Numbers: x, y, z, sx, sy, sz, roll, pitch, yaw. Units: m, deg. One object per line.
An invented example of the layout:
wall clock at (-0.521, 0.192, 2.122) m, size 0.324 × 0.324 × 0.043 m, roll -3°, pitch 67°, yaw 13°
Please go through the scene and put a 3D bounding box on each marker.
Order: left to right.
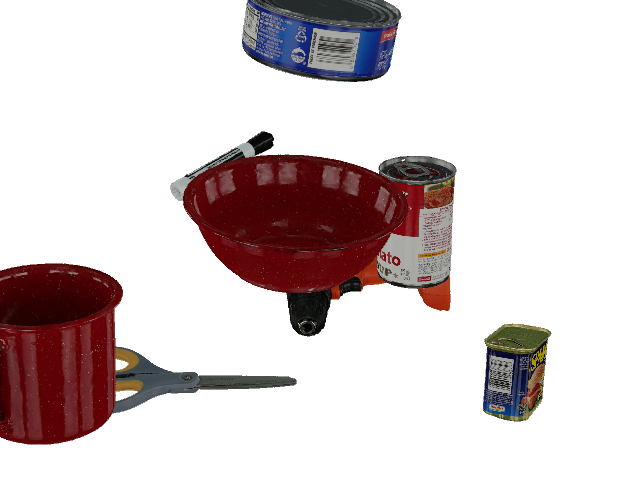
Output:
marker at (-0.092, -0.073, 1.022) m, size 0.120 × 0.020 × 0.020 m, roll -34°, pitch 19°, yaw -31°

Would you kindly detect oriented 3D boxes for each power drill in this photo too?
power drill at (0.054, 0.050, 1.238) m, size 0.187 × 0.057 × 0.184 m, roll -2°, pitch 28°, yaw 1°

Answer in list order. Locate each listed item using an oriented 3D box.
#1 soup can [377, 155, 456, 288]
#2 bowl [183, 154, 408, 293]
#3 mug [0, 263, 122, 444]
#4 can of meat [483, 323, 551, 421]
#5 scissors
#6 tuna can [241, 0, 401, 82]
soup can at (0.084, -0.017, 0.948) m, size 0.068 × 0.102 × 0.068 m, roll 0°, pitch 23°, yaw 0°
bowl at (-0.019, -0.007, 0.773) m, size 0.162 × 0.055 × 0.162 m, roll 2°, pitch 26°, yaw -1°
mug at (-0.170, 0.072, 0.632) m, size 0.093 × 0.081 × 0.117 m, roll 12°, pitch 23°, yaw 22°
can of meat at (0.219, 0.147, 1.195) m, size 0.058 × 0.084 × 0.102 m, roll 8°, pitch 12°, yaw 25°
scissors at (-0.131, 0.118, 0.961) m, size 0.201 × 0.016 × 0.096 m, roll -8°, pitch 31°, yaw -18°
tuna can at (0.000, -0.117, 0.592) m, size 0.086 × 0.034 × 0.086 m, roll 8°, pitch 25°, yaw -4°
